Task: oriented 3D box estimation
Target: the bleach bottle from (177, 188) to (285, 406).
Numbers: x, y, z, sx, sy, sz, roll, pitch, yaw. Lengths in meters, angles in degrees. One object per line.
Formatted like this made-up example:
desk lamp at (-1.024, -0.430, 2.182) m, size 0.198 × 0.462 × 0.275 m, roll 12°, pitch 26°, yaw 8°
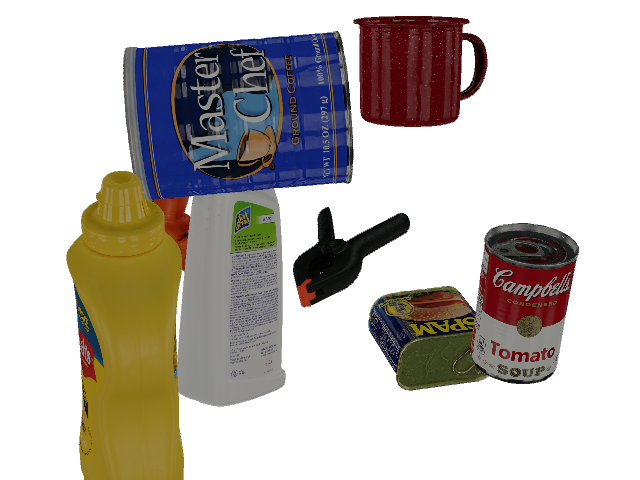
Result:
bleach bottle at (-0.069, 0.008, 0.910) m, size 0.068 × 0.251 × 0.102 m, roll 13°, pitch 14°, yaw 34°

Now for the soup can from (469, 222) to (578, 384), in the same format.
soup can at (0.150, 0.047, 0.796) m, size 0.068 × 0.102 × 0.068 m, roll 3°, pitch 27°, yaw -2°

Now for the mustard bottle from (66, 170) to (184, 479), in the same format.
mustard bottle at (-0.103, 0.051, 0.568) m, size 0.058 × 0.192 × 0.096 m, roll -5°, pitch 33°, yaw -15°

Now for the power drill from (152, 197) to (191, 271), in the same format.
power drill at (-0.127, -0.059, 1.093) m, size 0.185 × 0.188 × 0.057 m, roll 30°, pitch 38°, yaw 34°

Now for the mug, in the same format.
mug at (0.084, -0.139, 0.869) m, size 0.117 × 0.081 × 0.093 m, roll -8°, pitch 17°, yaw -25°

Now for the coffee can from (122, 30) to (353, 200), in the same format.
coffee can at (-0.054, -0.083, 0.711) m, size 0.140 × 0.103 × 0.103 m, roll -5°, pitch 0°, yaw -3°

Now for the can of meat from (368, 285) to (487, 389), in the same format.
can of meat at (0.104, 0.089, 1.003) m, size 0.102 × 0.057 × 0.084 m, roll -5°, pitch 31°, yaw -18°

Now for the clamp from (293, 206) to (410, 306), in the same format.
clamp at (0.030, 0.014, 1.229) m, size 0.120 × 0.039 × 0.171 m, roll -5°, pitch 36°, yaw 28°
